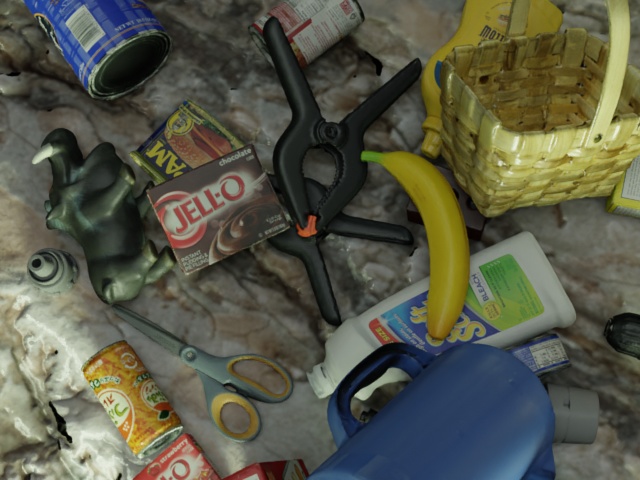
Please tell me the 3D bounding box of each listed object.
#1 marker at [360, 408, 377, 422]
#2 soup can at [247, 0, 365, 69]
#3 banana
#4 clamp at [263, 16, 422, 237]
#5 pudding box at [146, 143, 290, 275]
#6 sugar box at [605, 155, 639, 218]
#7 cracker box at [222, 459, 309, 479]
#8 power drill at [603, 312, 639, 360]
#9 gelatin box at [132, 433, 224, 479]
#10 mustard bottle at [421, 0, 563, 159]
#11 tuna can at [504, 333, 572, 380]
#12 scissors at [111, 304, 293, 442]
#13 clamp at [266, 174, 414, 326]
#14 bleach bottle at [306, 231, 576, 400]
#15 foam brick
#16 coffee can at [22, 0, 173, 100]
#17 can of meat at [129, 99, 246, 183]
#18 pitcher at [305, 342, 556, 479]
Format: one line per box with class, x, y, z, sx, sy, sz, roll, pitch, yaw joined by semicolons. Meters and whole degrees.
marker;0.096;0.189;1.019;0.121;0.020;0.020;20;81;10
soup can;-0.014;-0.220;1.090;0.102;0.068;0.068;-38;77;-3
banana;0.103;-0.007;0.994;0.070;0.037;0.198;-25;70;16
clamp;0.017;-0.105;1.042;0.164;0.036;0.210;6;82;-13
pudding box;-0.098;-0.030;1.024;0.113;0.039;0.090;-25;95;-7
sugar box;0.373;-0.056;1.027;0.176;0.048;0.093;13;81;5
cracker box;-0.029;0.277;0.915;0.072;0.213;0.164;-25;77;3
power drill;0.372;0.041;0.978;0.184;0.057;0.188;15;101;6
gelatin box;-0.139;0.243;1.027;0.089;0.030;0.073;-40;77;-3
mustard bottle;0.156;-0.165;1.065;0.096;0.058;0.191;31;83;6
tuna can;0.187;0.117;0.990;0.086;0.086;0.034;-21;76;1
scissors;-0.127;0.135;1.056;0.202;0.016;0.096;15;80;9
clamp;-0.007;0.001;1.059;0.171;0.039;0.120;32;78;14
bleach bottle;0.108;0.090;1.018;0.251;0.068;0.102;-27;77;3
foam brick;0.128;-0.037;1.045;0.078;0.051;0.053;15;80;9
coffee can;-0.232;-0.230;1.097;0.103;0.103;0.140;-37;77;-2
can of meat;-0.126;-0.081;1.080;0.102;0.057;0.084;42;83;12
pitcher;0.078;0.181;0.878;0.149;0.242;0.145;-4;103;37
